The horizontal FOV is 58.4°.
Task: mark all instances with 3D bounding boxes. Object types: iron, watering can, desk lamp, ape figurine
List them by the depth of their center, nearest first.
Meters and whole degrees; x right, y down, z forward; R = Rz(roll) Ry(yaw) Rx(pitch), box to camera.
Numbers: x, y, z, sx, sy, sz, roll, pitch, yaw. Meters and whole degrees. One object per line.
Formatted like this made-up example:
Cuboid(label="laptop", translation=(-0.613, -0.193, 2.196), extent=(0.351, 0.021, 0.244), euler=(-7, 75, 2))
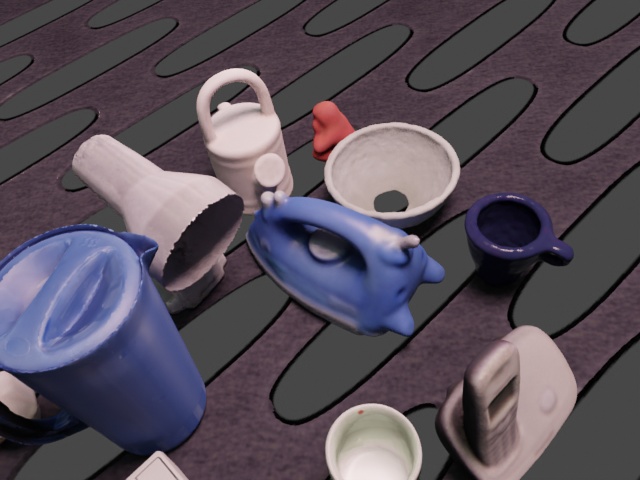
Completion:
Cuboid(label="desk lamp", translation=(-0.176, -0.010, 0.635), extent=(0.202, 0.214, 0.118), euler=(28, 61, 26))
Cuboid(label="iron", translation=(0.006, 0.002, 0.647), extent=(0.257, 0.142, 0.119), euler=(22, 58, 23))
Cuboid(label="watering can", translation=(-0.092, -0.126, 0.727), extent=(0.172, 0.194, 0.101), euler=(31, 62, 28))
Cuboid(label="ape figurine", translation=(0.013, -0.156, 0.801), extent=(0.076, 0.092, 0.078), euler=(21, 58, 23))

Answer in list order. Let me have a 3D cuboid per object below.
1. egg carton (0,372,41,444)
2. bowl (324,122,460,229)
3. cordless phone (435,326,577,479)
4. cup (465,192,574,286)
Cuboid(label="egg carton", translation=(-0.365, 0.161, 0.619), extent=(0.107, 0.069, 0.150), euler=(-27, 54, -13))
Cuboid(label="bowl", translation=(0.092, -0.070, 0.734), extent=(0.167, 0.075, 0.167), euler=(-4, 52, 5))
Cuboid(label="cordless phone", translation=(0.170, 0.125, 0.500), extent=(0.094, 0.185, 0.148), euler=(34, 63, 29))
Cuboid(label="cup", translation=(0.217, 0.013, 0.639), extent=(0.117, 0.095, 0.092), euler=(27, 60, 25))
